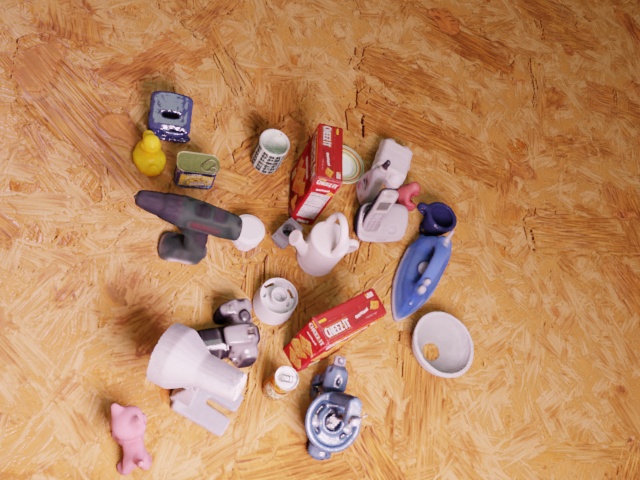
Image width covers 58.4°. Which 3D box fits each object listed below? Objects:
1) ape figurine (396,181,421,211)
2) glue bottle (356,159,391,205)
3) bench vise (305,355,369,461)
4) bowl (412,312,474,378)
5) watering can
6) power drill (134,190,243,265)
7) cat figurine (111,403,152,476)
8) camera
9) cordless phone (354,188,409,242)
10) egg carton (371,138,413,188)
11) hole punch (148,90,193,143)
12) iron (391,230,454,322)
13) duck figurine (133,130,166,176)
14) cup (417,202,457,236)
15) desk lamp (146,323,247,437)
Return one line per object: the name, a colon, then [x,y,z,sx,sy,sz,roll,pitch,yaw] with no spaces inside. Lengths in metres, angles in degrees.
ape figurine: [0.250,-0.129,1.598,0.076,0.092,0.078,22,57,-11]
glue bottle: [0.146,-0.163,1.523,0.037,0.173,0.078,1,63,-22]
bench vise: [0.028,0.335,1.182,0.122,0.219,0.207,1,64,-22]
bowl: [0.291,0.266,1.416,0.168,0.074,0.167,10,60,-18]
watering can: [0.013,0.007,1.364,0.173,0.193,0.101,-20,73,-30]
power drill: [-0.292,-0.025,1.244,0.230,0.208,0.075,10,60,-18]
cat figurine: [-0.351,0.366,1.067,0.067,0.117,0.127,-12,69,-27]
camera: [-0.206,0.201,1.225,0.137,0.100,0.143,-4,66,-25]
cordless phone: [0.179,-0.070,1.480,0.148,0.185,0.094,-2,64,-23]
egg carton: [0.204,-0.218,1.639,0.107,0.069,0.150,25,57,-9]
hole punch: [-0.371,-0.307,1.430,0.109,0.091,0.101,5,62,-20]
iron: [0.269,0.086,1.463,0.119,0.141,0.259,33,56,-3]
duck figurine: [-0.405,-0.212,1.369,0.078,0.086,0.104,-6,66,-25]
cup: [0.303,-0.052,1.578,0.118,0.095,0.092,31,56,-5]
desk lamp: [-0.232,0.269,1.110,0.203,0.213,0.118,32,56,-4]
